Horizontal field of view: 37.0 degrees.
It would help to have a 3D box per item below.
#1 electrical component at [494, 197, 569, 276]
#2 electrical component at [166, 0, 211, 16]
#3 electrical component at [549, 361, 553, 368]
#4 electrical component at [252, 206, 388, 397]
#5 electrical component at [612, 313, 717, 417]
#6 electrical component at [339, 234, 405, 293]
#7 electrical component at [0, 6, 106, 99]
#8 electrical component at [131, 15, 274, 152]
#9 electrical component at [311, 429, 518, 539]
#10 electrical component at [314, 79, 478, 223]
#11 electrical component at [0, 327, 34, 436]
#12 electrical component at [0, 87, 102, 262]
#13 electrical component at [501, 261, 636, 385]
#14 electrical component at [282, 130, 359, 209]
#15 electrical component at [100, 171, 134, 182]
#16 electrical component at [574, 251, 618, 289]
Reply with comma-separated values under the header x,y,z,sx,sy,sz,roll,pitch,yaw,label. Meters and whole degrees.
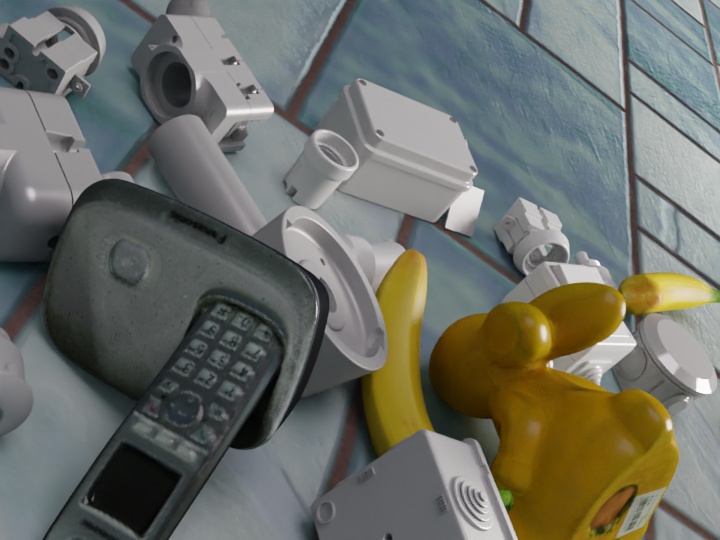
x,y,z,sx,sy,sz,roll,pitch,yaw,label
0.148,-0.024,0.907,0.066,0.048,0.055,22,31,-28,electrical component
-0.129,-0.181,0.805,0.040,0.040,0.046,26,31,-24,electrical component
0.116,0.072,0.765,0.062,0.043,0.043,-11,60,-53,electrical component
-0.038,0.023,0.637,0.108,0.060,0.108,50,22,-29,electrical component
0.250,0.080,0.888,0.080,0.051,0.080,27,36,-22,electrical component
0.000,0.000,0.725,0.055,0.045,0.045,8,46,-41,electrical component
-0.194,-0.138,0.683,0.066,0.048,0.055,40,41,-4,electrical component
-0.113,-0.129,0.746,0.056,0.050,0.089,-15,67,-52,electrical component
0.028,0.140,0.548,0.048,0.100,0.099,26,34,-45,electrical component
0.029,-0.094,0.852,0.113,0.057,0.078,16,41,-34,electrical component
-0.177,0.044,0.494,0.048,0.048,0.062,17,34,-34,electrical component
-0.185,-0.052,0.585,0.059,0.053,0.095,0,51,-46,electrical component
0.167,0.044,0.833,0.062,0.061,0.096,5,48,-43,electrical component
-0.030,-0.072,0.775,0.040,0.046,0.040,27,36,-22,electrical component
-0.140,-0.027,0.617,0.040,0.040,0.046,-10,65,-51,electrical component
0.200,0.008,0.934,0.035,0.035,0.061,21,36,-29,electrical component
